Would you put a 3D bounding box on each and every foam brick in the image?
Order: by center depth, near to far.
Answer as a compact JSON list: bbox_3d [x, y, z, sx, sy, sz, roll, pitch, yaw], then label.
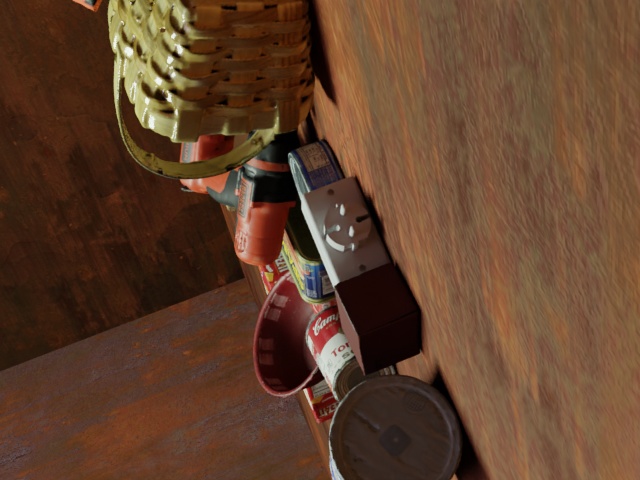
[{"bbox_3d":[0.046,0.064,0.857,0.078,0.053,0.051,80,167,-58],"label":"foam brick"}]

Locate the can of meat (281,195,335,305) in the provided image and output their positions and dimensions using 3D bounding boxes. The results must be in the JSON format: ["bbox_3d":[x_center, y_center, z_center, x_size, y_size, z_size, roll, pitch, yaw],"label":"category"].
[{"bbox_3d":[-0.007,0.001,1.089,0.084,0.057,0.102,86,162,-59],"label":"can of meat"}]

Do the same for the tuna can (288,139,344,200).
[{"bbox_3d":[0.001,-0.046,0.968,0.086,0.033,0.086,160,90,-83],"label":"tuna can"}]

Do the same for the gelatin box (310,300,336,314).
[{"bbox_3d":[0.000,0.036,1.178,0.089,0.030,0.073,-118,24,-50],"label":"gelatin box"}]

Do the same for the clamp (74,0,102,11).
[{"bbox_3d":[-0.149,-0.289,0.872,0.036,0.210,0.164,27,-163,-8],"label":"clamp"}]

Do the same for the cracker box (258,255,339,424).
[{"bbox_3d":[-0.017,0.127,1.492,0.213,0.072,0.164,75,172,-48],"label":"cracker box"}]

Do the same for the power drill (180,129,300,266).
[{"bbox_3d":[-0.080,-0.088,1.072,0.188,0.057,0.184,40,124,55],"label":"power drill"}]

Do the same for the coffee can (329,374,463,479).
[{"bbox_3d":[0.059,0.175,0.884,0.140,0.102,0.103,89,160,-72],"label":"coffee can"}]

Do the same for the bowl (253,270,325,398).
[{"bbox_3d":[-0.013,0.112,1.268,0.055,0.162,0.162,19,-152,-34],"label":"bowl"}]

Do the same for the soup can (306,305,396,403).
[{"bbox_3d":[0.031,0.119,1.092,0.102,0.068,0.068,-122,13,-60],"label":"soup can"}]

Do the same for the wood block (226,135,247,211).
[{"bbox_3d":[-0.109,-0.150,1.296,0.091,0.090,0.206,81,166,-59],"label":"wood block"}]
